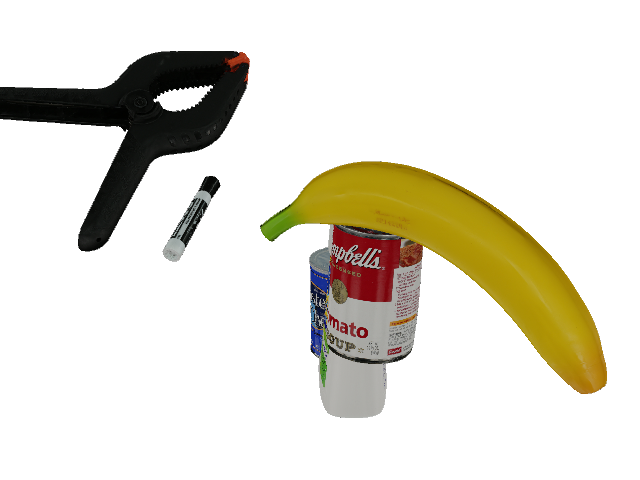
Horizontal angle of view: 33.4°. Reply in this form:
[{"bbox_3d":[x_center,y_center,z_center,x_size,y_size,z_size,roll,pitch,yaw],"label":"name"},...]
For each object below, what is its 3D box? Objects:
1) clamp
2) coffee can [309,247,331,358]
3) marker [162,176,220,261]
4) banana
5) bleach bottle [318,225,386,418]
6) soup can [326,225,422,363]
[{"bbox_3d":[-0.137,-0.085,0.815,0.209,0.165,0.036,-24,-26,-23],"label":"clamp"},{"bbox_3d":[0.036,0.090,1.516,0.103,0.140,0.103,0,21,0],"label":"coffee can"},{"bbox_3d":[-0.131,-0.026,1.103,0.020,0.020,0.121,0,42,22],"label":"marker"},{"bbox_3d":[0.069,0.007,0.559,0.198,0.070,0.037,26,18,11],"label":"banana"},{"bbox_3d":[0.033,0.046,1.001,0.068,0.251,0.102,0,36,-1],"label":"bleach bottle"},{"bbox_3d":[0.040,0.032,0.794,0.068,0.102,0.068,3,20,-1],"label":"soup can"}]
